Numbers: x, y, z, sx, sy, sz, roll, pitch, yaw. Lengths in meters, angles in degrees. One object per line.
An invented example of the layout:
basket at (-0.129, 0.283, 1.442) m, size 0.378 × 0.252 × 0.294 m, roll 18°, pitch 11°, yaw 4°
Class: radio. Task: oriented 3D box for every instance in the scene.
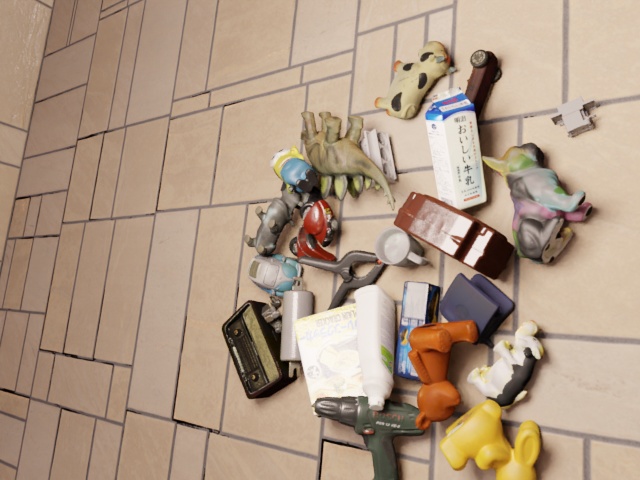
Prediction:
radio at (-0.160, 0.281, 1.373) m, size 0.131 × 0.073 × 0.230 m, roll -40°, pitch 58°, yaw 22°

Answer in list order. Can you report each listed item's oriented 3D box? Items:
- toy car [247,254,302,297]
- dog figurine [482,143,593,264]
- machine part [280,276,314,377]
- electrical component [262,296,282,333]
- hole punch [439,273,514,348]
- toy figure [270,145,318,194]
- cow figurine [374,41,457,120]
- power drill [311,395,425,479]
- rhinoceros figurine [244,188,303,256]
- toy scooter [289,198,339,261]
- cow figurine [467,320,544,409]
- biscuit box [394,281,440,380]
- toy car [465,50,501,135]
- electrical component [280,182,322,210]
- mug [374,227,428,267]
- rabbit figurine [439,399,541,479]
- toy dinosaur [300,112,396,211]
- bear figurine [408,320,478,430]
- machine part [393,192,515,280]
toy car at (-0.132, 0.081, 1.387) m, size 0.162 × 0.103 × 0.109 m, roll 18°, pitch 89°, yaw 36°
dog figurine at (0.395, -0.082, 1.038) m, size 0.219 × 0.108 × 0.191 m, roll 45°, pitch 108°, yaw 40°
machine part at (-0.055, 0.210, 1.309) m, size 0.079 × 0.079 × 0.243 m, roll -10°, pitch 71°, yaw 35°
electrical component at (-0.115, 0.184, 1.355) m, size 0.045 × 0.102 × 0.078 m, roll -42°, pitch 96°, yaw 6°
hole punch at (0.301, 0.135, 1.063) m, size 0.142 × 0.092 × 0.115 m, roll 44°, pitch 109°, yaw 32°
toy figure at (-0.064, -0.164, 1.314) m, size 0.082 × 0.089 × 0.180 m, roll -25°, pitch 36°, yaw -17°
cow figurine at (0.227, -0.370, 1.246) m, size 0.127 × 0.085 × 0.195 m, roll 35°, pitch 98°, yaw 43°
power drill at (0.098, 0.420, 1.095) m, size 0.232 × 0.086 × 0.207 m, roll 0°, pitch 84°, yaw -3°
rhinoceros figurine at (-0.110, -0.044, 1.352) m, size 0.073 × 0.112 × 0.190 m, roll 34°, pitch 101°, yaw 33°
toy scooter at (-0.003, -0.004, 1.314) m, size 0.135 × 0.075 × 0.183 m, roll 45°, pitch 129°, yaw 29°
cow figurine at (0.365, 0.232, 1.000) m, size 0.098 × 0.068 × 0.167 m, roll 47°, pitch 110°, yaw 29°
biscuit box at (0.206, 0.190, 1.132) m, size 0.059 × 0.062 × 0.202 m, roll 1°, pitch 80°, yaw 36°
toy car at (0.328, -0.305, 1.151) m, size 0.053 × 0.089 × 0.202 m, roll 22°, pitch 93°, yaw 38°
electrical component at (-0.048, -0.115, 1.400) m, size 0.119 × 0.047 × 0.074 m, roll 28°, pitch 106°, yaw 39°
mug at (0.188, 0.024, 1.160) m, size 0.110 × 0.107 × 0.080 m, roll 25°, pitch 94°, yaw 35°
rabbit figurine at (0.330, 0.386, 0.979) m, size 0.162 × 0.122 × 0.173 m, roll -41°, pitch 72°, yaw 11°
toy dinosaur at (0.049, -0.196, 1.275) m, size 0.472 × 0.105 × 0.198 m, roll -141°, pitch 48°, yaw -59°
bear figurine at (0.234, 0.259, 1.027) m, size 0.132 × 0.120 × 0.195 m, roll -17°, pitch 80°, yaw 54°
machine part at (0.263, -0.011, 1.053) m, size 0.202 × 0.201 × 0.087 m, roll 35°, pitch 98°, yaw 37°
